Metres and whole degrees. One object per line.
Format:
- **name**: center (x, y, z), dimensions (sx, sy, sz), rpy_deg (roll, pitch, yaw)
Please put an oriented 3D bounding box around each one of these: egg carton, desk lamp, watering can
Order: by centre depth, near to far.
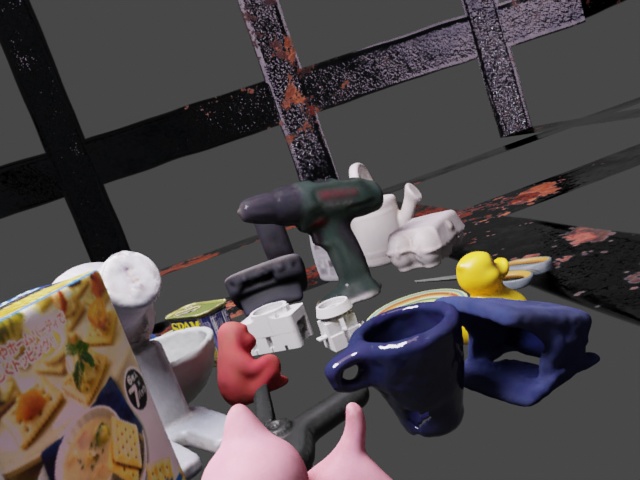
- **desk lamp**: center (-0.187, 0.117, 0.585), dimensions (0.118, 0.213, 0.202), rpy_deg (-27, 12, -39)
- **egg carton**: center (0.184, 0.000, 0.985), dimensions (0.107, 0.069, 0.151), rpy_deg (-12, 11, 37)
- **watering can**: center (0.107, -0.056, 1.086), dimensions (0.173, 0.194, 0.101), rpy_deg (-19, 9, 3)

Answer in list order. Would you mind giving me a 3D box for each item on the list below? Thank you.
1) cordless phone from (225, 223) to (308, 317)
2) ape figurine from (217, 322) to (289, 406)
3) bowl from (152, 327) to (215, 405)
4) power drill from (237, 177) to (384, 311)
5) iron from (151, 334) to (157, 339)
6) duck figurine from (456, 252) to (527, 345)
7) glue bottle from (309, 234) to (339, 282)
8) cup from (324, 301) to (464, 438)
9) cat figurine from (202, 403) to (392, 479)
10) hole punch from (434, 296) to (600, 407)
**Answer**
- **cordless phone**: center (-0.111, 0.032, 1.036), dimensions (0.147, 0.185, 0.094), rpy_deg (-20, 9, -7)
- **ape figurine**: center (-0.088, 0.136, 0.655), dimensions (0.076, 0.092, 0.077), rpy_deg (-24, 10, -27)
- **bowl**: center (-0.199, 0.175, 0.710), dimensions (0.167, 0.075, 0.167), rpy_deg (-19, 9, 3)
- **power drill**: center (0.008, 0.003, 0.884), dimensions (0.230, 0.208, 0.075), rpy_deg (-23, 10, -23)
- **iron**: center (-0.340, 0.169, 0.829), dimensions (0.118, 0.141, 0.258), rpy_deg (-17, 9, 11)
- **duck figurine**: center (0.170, 0.057, 0.614), dimensions (0.105, 0.086, 0.077), rpy_deg (-23, 10, -25)
- **glue bottle**: center (0.006, -0.007, 1.069), dimensions (0.037, 0.173, 0.078), rpy_deg (-24, 11, -30)
- **cup**: center (0.068, 0.113, 0.456), dimensions (0.118, 0.095, 0.091), rpy_deg (-22, 9, -18)
- **cat figurine**: center (-0.015, 0.148, 0.344), dimensions (0.128, 0.118, 0.067), rpy_deg (-24, 10, -28)
- **hole punch**: center (0.165, 0.076, 0.493), dimensions (0.101, 0.091, 0.108), rpy_deg (-23, 10, -25)
